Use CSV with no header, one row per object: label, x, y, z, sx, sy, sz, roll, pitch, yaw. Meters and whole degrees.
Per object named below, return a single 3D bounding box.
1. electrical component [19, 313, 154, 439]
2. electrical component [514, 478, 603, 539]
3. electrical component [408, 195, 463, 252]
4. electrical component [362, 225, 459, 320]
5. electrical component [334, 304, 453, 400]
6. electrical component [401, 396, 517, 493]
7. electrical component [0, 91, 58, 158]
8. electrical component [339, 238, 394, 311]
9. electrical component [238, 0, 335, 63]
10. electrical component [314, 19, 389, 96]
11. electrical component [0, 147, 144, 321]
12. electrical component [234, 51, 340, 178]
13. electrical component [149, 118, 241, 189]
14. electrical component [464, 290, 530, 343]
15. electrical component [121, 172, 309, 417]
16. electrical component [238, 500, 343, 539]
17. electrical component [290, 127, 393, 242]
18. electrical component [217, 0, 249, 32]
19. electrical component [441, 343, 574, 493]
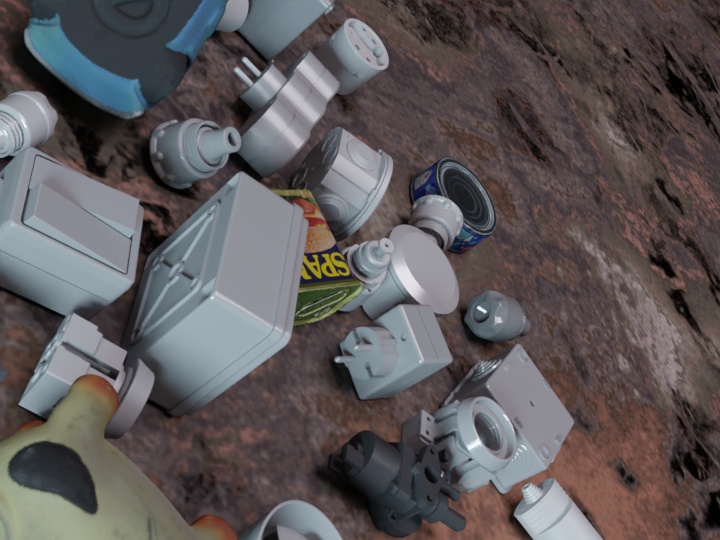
electrical component,-0.147,0.062,0.589,0.055,0.048,0.066,33,39,-19
electrical component,0.156,0.201,0.848,0.081,0.043,0.043,52,33,-6
electrical component,0.061,-0.031,0.931,0.048,0.048,0.062,44,42,-17
electrical component,0.037,0.009,0.859,0.080,0.051,0.080,32,40,-32
electrical component,0.014,0.059,0.773,0.077,0.066,0.047,3,59,-50
electrical component,0.079,0.129,0.802,0.078,0.057,0.058,38,37,-25
electrical component,-0.211,-0.084,0.644,0.035,0.035,0.061,50,36,-8
electrical component,0.000,0.000,0.802,0.040,0.078,0.040,17,55,-25
electrical component,-0.059,-0.234,0.908,0.061,0.096,0.061,44,35,-16
electrical component,-0.010,-0.192,0.978,0.055,0.047,0.055,32,40,-31
electrical component,-0.176,-0.023,0.611,0.096,0.061,0.061,30,41,-33
electrical component,-0.070,-0.137,0.850,0.074,0.052,0.138,45,35,-16
electrical component,-0.110,-0.084,0.740,0.048,0.062,0.048,17,69,-51
electrical component,0.125,0.044,0.948,0.062,0.043,0.043,21,47,-42
electrical component,-0.089,0.015,0.645,0.056,0.109,0.108,33,39,-25
electrical component,-0.040,0.185,0.599,0.099,0.064,0.099,32,40,-31
electrical component,-0.016,-0.066,0.834,0.051,0.080,0.080,33,39,-22
electrical component,-0.125,-0.214,0.859,0.078,0.040,0.040,-3,64,-52
electrical component,0.123,0.118,0.875,0.099,0.048,0.100,55,33,-1
